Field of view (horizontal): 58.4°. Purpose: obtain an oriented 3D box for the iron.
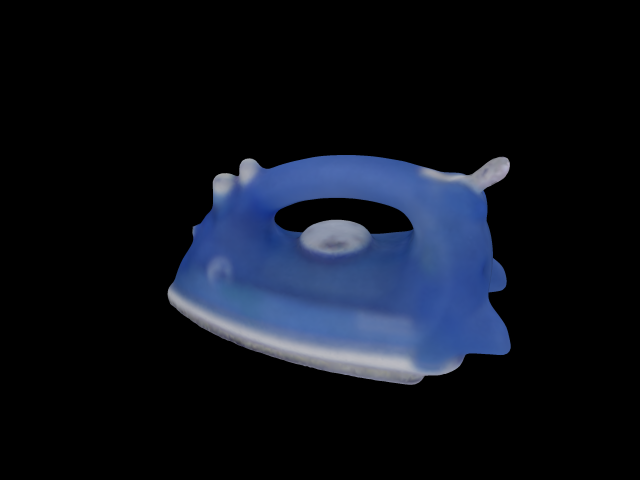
[{"bbox_3d":[0.004,0.001,0.400,0.257,0.141,0.119,6,28,12],"label":"iron"}]
